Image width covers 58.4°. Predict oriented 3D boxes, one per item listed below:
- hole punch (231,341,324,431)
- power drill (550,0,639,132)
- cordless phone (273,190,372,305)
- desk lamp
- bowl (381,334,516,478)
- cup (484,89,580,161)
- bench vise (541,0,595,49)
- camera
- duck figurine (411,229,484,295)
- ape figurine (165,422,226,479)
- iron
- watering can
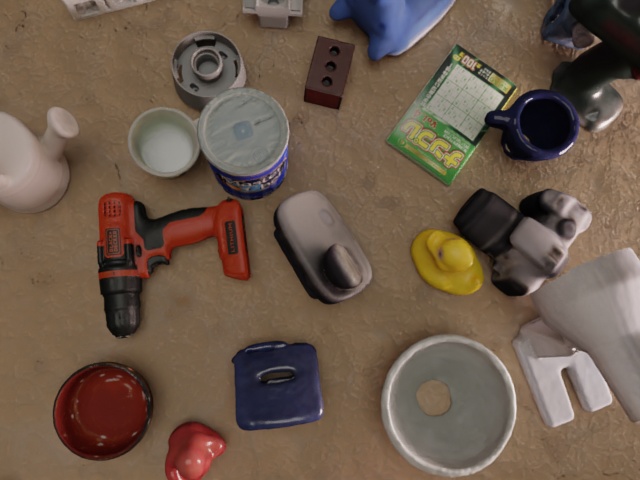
[{"bbox_3d":[-0.054,0.175,0.697,0.108,0.091,0.101,-6,83,-5],"label":"hole punch"},{"bbox_3d":[0.390,-0.215,0.720,0.229,0.208,0.076,45,82,3],"label":"power drill"},{"bbox_3d":[0.006,0.002,0.677,0.094,0.185,0.147,-34,86,-7],"label":"cordless phone"},{"bbox_3d":[0.318,0.122,0.669,0.118,0.213,0.203,-20,84,-6],"label":"desk lamp"},{"bbox_3d":[0.152,0.201,0.717,0.167,0.074,0.167,1,83,-4],"label":"bowl"},{"bbox_3d":[0.266,-0.143,0.759,0.118,0.095,0.092,7,82,-3],"label":"cup"},{"bbox_3d":[0.378,-0.359,0.732,0.121,0.219,0.207,-4,83,-4],"label":"bench vise"},{"bbox_3d":[0.255,-0.018,0.740,0.137,0.100,0.143,39,82,2],"label":"camera"},{"bbox_3d":[0.171,0.025,0.735,0.104,0.086,0.077,42,82,2],"label":"duck figurine"},{"bbox_3d":[-0.151,0.258,0.679,0.078,0.092,0.076,-18,84,-6],"label":"ape figurine"},{"bbox_3d":[0.137,-0.365,0.756,0.258,0.141,0.118,-43,87,-8],"label":"iron"},{"bbox_3d":[-0.367,-0.102,0.659,0.101,0.194,0.173,44,82,3],"label":"watering can"}]
